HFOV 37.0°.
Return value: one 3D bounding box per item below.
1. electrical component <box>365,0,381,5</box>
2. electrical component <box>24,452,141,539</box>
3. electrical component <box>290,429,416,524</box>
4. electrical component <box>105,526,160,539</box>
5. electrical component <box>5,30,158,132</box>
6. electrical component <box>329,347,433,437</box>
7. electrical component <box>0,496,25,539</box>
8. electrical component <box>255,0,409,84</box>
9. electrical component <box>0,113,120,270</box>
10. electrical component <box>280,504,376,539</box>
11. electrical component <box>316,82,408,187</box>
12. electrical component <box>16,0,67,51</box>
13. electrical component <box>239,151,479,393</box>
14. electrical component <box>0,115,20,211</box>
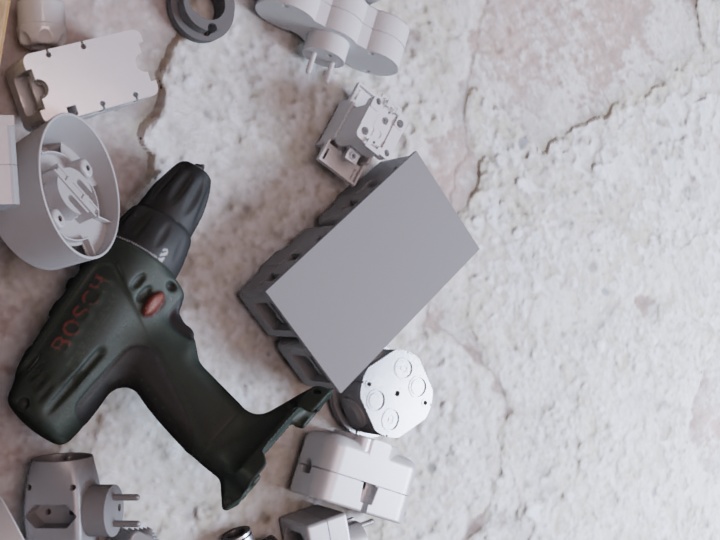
[{"bbox_3d":[0.000,-0.262,0.892,0.061,0.096,0.061,23,76,-30],"label":"electrical component"},{"bbox_3d":[-0.195,0.172,0.769,0.079,0.043,0.077,-2,89,9],"label":"electrical component"},{"bbox_3d":[-0.004,0.170,0.900,0.095,0.054,0.059,24,76,-30],"label":"electrical component"},{"bbox_3d":[-0.161,0.247,0.799,0.100,0.048,0.099,35,71,-27],"label":"electrical component"},{"bbox_3d":[-0.203,-0.136,0.781,0.089,0.056,0.050,-22,100,-31],"label":"electrical component"},{"bbox_3d":[0.018,0.104,0.918,0.080,0.051,0.080,1,88,-33],"label":"electrical component"},{"bbox_3d":[-0.248,0.208,0.714,0.060,0.108,0.108,-26,102,-25],"label":"electrical component"},{"bbox_3d":[-0.026,-0.193,0.900,0.138,0.052,0.073,23,77,-31],"label":"electrical component"},{"bbox_3d":[-0.206,-0.051,0.741,0.099,0.064,0.099,44,35,-43],"label":"electrical component"},{"bbox_3d":[-0.018,0.229,0.893,0.077,0.047,0.065,-13,95,-32],"label":"electrical component"},{"bbox_3d":[0.003,-0.117,0.909,0.042,0.064,0.081,35,71,-26],"label":"electrical component"},{"bbox_3d":[-0.231,-0.191,0.779,0.035,0.035,0.061,-1,87,-33],"label":"electrical component"},{"bbox_3d":[0.000,0.000,0.905,0.186,0.060,0.105,-44,111,-26],"label":"electrical component"},{"bbox_3d":[-0.279,-0.055,0.674,0.089,0.150,0.061,-4,90,-33],"label":"electrical component"}]
